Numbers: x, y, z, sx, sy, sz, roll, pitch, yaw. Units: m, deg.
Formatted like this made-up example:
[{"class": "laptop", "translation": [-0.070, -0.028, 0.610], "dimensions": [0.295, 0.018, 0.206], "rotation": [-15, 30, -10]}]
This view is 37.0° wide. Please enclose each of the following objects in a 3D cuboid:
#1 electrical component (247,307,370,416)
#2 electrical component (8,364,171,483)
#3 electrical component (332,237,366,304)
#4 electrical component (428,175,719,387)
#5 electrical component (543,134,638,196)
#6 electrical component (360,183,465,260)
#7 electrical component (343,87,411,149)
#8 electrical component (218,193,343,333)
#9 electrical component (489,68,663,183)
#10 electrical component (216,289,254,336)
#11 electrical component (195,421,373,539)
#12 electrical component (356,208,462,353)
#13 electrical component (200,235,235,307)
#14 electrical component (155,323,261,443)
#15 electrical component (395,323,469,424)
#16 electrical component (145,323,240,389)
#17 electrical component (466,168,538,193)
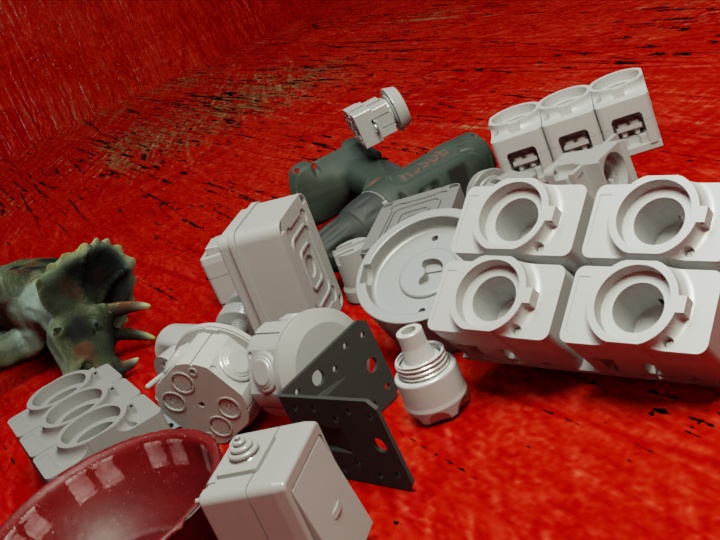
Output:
[{"class": "electrical component", "translation": [-0.037, 0.067, 0.756], "dimensions": [0.051, 0.080, 0.080], "rotation": [-7, 25, 49]}, {"class": "electrical component", "translation": [-0.200, 0.127, 0.805], "dimensions": [0.089, 0.061, 0.150], "rotation": [-31, 21, -20]}, {"class": "electrical component", "translation": [0.000, 0.000, 0.932], "dimensions": [0.040, 0.046, 0.040], "rotation": [-20, 20, 8]}, {"class": "electrical component", "translation": [0.140, 0.003, 0.658], "dimensions": [0.186, 0.060, 0.105], "rotation": [3, 67, 41]}, {"class": "electrical component", "translation": [0.198, -0.080, 0.930], "dimensions": [0.064, 0.042, 0.081], "rotation": [-6, 25, 47]}, {"class": "electrical component", "translation": [0.053, -0.020, 0.909], "dimensions": [0.078, 0.057, 0.113], "rotation": [-15, 21, 20]}, {"class": "electrical component", "translation": [0.019, -0.157, 1.106], "dimensions": [0.055, 0.048, 0.066], "rotation": [-28, 23, -5]}, {"class": "electrical component", "translation": [-0.065, 0.002, 0.901], "dimensions": [0.057, 0.113, 0.078], "rotation": [-13, 23, 20]}, {"class": "electrical component", "translation": [0.206, -0.139, 1.037], "dimensions": [0.150, 0.061, 0.089], "rotation": [-17, 21, 17]}, {"class": "electrical component", "translation": [-0.097, 0.037, 0.949], "dimensions": [0.043, 0.043, 0.081], "rotation": [-15, 22, 20]}, {"class": "electrical component", "translation": [-0.039, 0.127, 0.581], "dimensions": [0.061, 0.096, 0.061], "rotation": [-14, 21, 22]}, {"class": "electrical component", "translation": [0.058, 0.014, 0.800], "dimensions": [0.108, 0.060, 0.108], "rotation": [-19, 43, 18]}, {"class": "electrical component", "translation": [-0.101, -0.015, 1.057], "dimensions": [0.096, 0.061, 0.061], "rotation": [-18, 21, 15]}, {"class": "electrical component", "translation": [-0.106, 0.083, 0.791], "dimensions": [0.080, 0.080, 0.051], "rotation": [-12, 28, 28]}, {"class": "electrical component", "translation": [0.042, 0.065, 0.699], "dimensions": [0.043, 0.062, 0.043], "rotation": [-20, 21, 8]}, {"class": "electrical component", "translation": [-0.145, 0.077, 0.899], "dimensions": [0.077, 0.043, 0.079], "rotation": [-1, 30, 45]}, {"class": "electrical component", "translation": [0.128, -0.065, 0.961], "dimensions": [0.066, 0.048, 0.055], "rotation": [-32, 29, -22]}]
